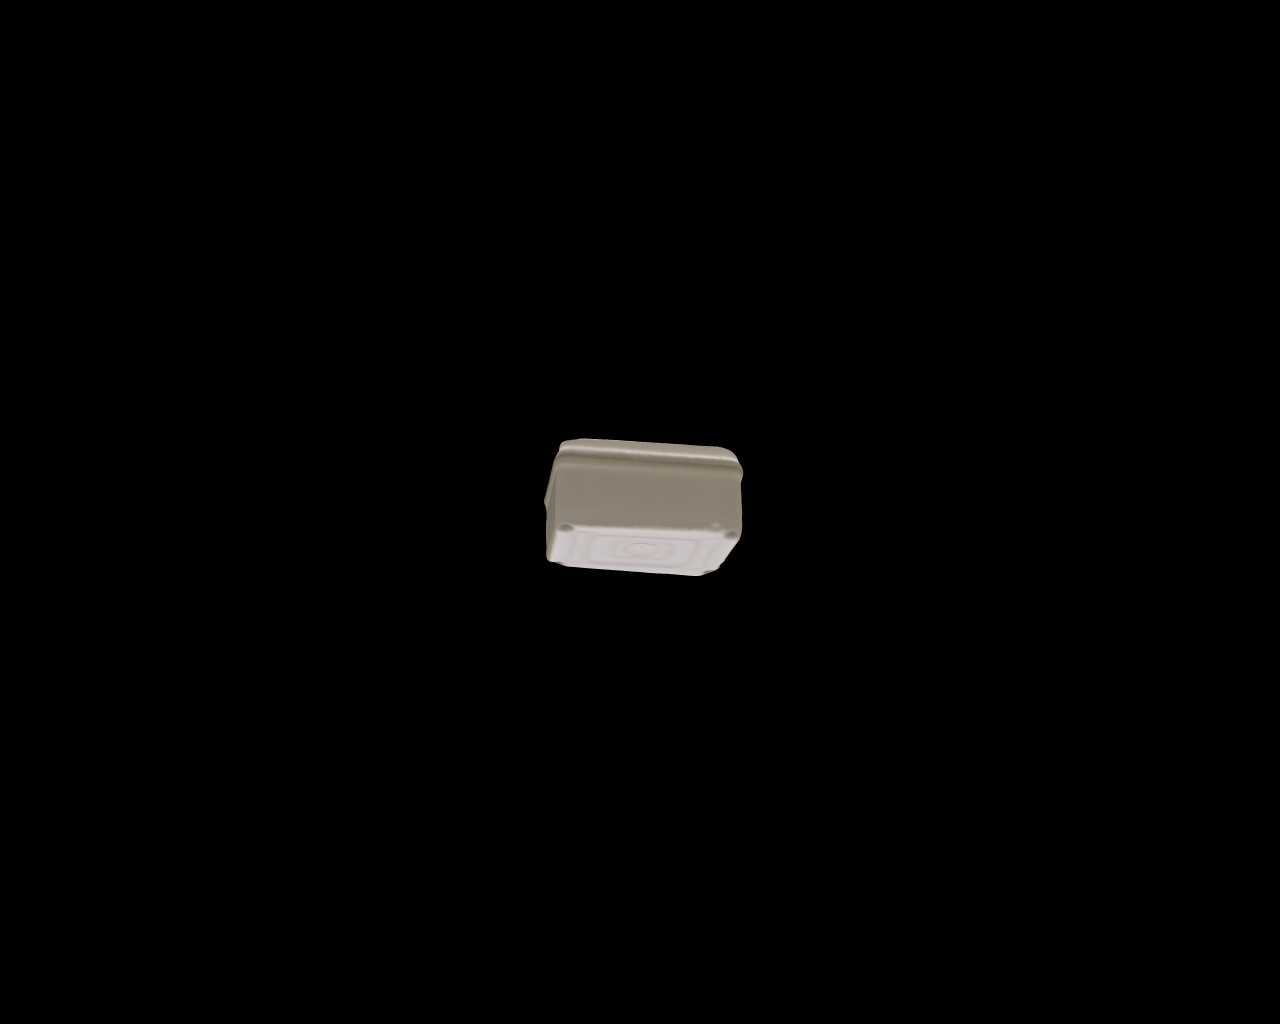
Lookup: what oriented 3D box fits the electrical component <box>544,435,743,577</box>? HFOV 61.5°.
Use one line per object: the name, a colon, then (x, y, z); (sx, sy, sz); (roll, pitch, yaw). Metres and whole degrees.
electrical component: (0.001, -0.003, 0.650); (0.113, 0.057, 0.078); (4, -23, -9)
